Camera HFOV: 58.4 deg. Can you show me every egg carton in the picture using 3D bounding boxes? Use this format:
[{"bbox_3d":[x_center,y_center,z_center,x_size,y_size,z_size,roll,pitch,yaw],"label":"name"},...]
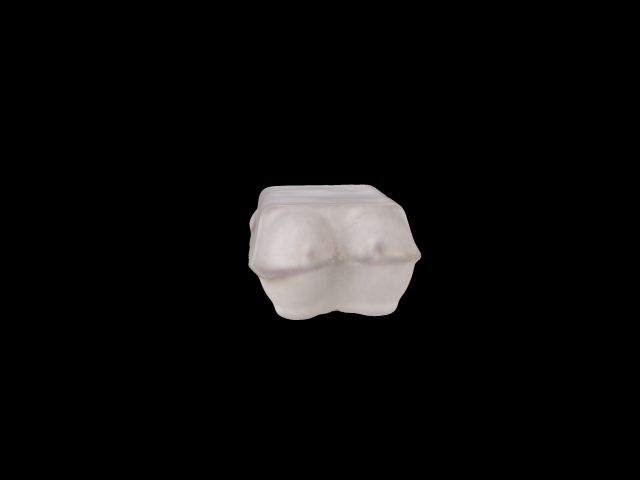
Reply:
[{"bbox_3d":[0.004,0.001,0.400,0.107,0.069,0.150,-2,14,-7],"label":"egg carton"}]
